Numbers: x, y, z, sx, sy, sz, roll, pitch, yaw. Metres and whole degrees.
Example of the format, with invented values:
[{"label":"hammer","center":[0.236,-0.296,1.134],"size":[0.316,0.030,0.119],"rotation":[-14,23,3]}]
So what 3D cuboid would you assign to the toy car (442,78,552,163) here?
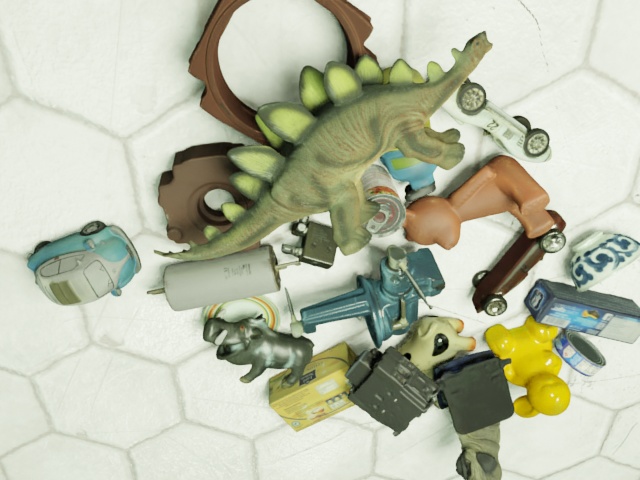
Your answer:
[{"label":"toy car","center":[0.233,-0.164,0.731],"size":[0.201,0.074,0.056],"rotation":[27,112,-19]}]

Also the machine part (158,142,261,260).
[{"label":"machine part","center":[-0.146,-0.055,0.779],"size":[0.179,0.056,0.179],"rotation":[-2,121,-4]}]

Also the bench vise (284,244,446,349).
[{"label":"bench vise","center":[0.068,0.098,0.830],"size":[0.241,0.129,0.223],"rotation":[-15,155,-3]}]

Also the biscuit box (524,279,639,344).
[{"label":"biscuit box","center":[0.463,0.123,0.933],"size":[0.203,0.063,0.059],"rotation":[14,120,-12]}]

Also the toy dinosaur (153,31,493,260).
[{"label":"toy dinosaur","center":[0.002,-0.087,0.642],"size":[0.471,0.105,0.198],"rotation":[-41,103,13]}]

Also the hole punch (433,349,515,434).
[{"label":"hole punch","center":[0.254,0.247,0.913],"size":[0.142,0.092,0.115],"rotation":[-16,101,-2]}]

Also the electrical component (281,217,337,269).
[{"label":"electrical component","center":[-0.001,-0.001,0.818],"size":[0.102,0.078,0.045],"rotation":[22,154,-12]}]

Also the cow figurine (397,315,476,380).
[{"label":"cow figurine","center":[0.168,0.214,0.954],"size":[0.127,0.086,0.194],"rotation":[19,121,-22]}]

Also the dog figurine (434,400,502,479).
[{"label":"dog figurine","center":[0.299,0.331,0.975],"size":[0.121,0.191,0.172],"rotation":[2,120,-6]}]

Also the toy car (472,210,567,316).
[{"label":"toy car","center":[0.314,0.039,0.853],"size":[0.053,0.089,0.202],"rotation":[25,116,-14]}]

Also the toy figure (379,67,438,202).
[{"label":"toy figure","center":[0.116,-0.145,0.731],"size":[0.089,0.082,0.180],"rotation":[-30,113,-8]}]

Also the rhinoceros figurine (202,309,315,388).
[{"label":"rhinoceros figurine","center":[-0.102,0.177,0.890],"size":[0.190,0.073,0.112],"rotation":[18,121,-17]}]

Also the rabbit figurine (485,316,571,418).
[{"label":"rabbit figurine","center":[0.371,0.240,0.935],"size":[0.122,0.173,0.162],"rotation":[-10,118,-3]}]

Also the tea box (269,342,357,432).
[{"label":"tea box","center":[0.001,0.270,0.983],"size":[0.170,0.068,0.098],"rotation":[-27,119,13]}]

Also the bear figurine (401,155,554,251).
[{"label":"bear figurine","center":[0.215,-0.034,0.780],"size":[0.196,0.132,0.120],"rotation":[-32,146,8]}]

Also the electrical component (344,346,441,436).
[{"label":"electrical component","center":[0.109,0.240,0.875],"size":[0.134,0.058,0.114],"rotation":[37,129,9]}]

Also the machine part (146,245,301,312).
[{"label":"machine part","center":[-0.150,0.059,0.836],"size":[0.243,0.079,0.079],"rotation":[-11,122,3]}]

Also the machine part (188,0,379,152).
[{"label":"machine part","center":[-0.045,-0.221,0.666],"size":[0.201,0.087,0.201],"rotation":[27,115,-21]}]

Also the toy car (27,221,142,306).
[{"label":"toy car","center":[-0.359,0.047,0.798],"size":[0.162,0.103,0.109],"rotation":[-14,121,2]}]
